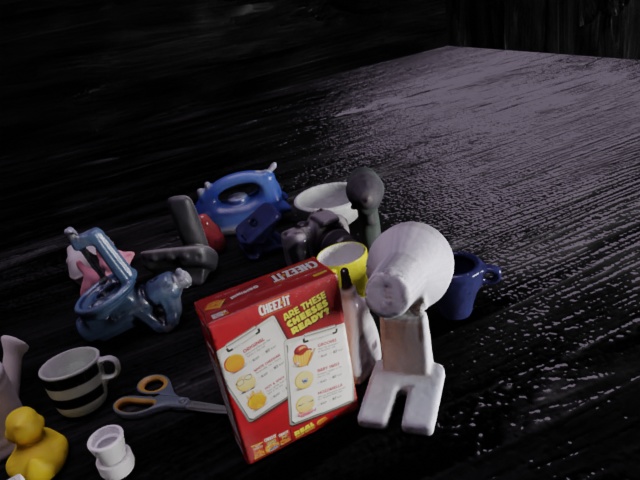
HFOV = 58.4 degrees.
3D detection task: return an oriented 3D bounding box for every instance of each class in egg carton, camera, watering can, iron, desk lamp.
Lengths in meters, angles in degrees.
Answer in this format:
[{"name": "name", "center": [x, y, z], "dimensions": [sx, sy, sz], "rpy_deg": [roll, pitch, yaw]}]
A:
[{"name": "egg carton", "center": [-0.502, 0.045, 1.268], "dimensions": [0.107, 0.069, 0.150], "rpy_deg": [-20, 27, -19]}, {"name": "camera", "center": [0.010, 0.004, 1.126], "dimensions": [0.143, 0.101, 0.136], "rpy_deg": [-20, 27, -20]}, {"name": "watering can", "center": [-0.478, 0.202, 0.787], "dimensions": [0.101, 0.194, 0.173], "rpy_deg": [-9, 25, 4]}, {"name": "iron", "center": [-0.204, -0.097, 1.368], "dimensions": [0.258, 0.142, 0.118], "rpy_deg": [-12, 25, -5]}, {"name": "desk lamp", "center": [0.111, 0.103, 0.750], "dimensions": [0.117, 0.214, 0.203], "rpy_deg": [-1, 27, 19]}]

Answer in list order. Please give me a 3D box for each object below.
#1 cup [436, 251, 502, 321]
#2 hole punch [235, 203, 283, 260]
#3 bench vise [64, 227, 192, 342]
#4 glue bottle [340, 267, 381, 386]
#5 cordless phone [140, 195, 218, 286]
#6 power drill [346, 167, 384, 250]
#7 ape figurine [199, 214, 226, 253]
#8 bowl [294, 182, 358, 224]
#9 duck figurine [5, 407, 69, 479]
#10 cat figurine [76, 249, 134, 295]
[{"name": "cup", "center": [0.225, 0.077, 0.901], "dimensions": [0.117, 0.095, 0.092], "rpy_deg": [0, 27, 20]}, {"name": "hole punch", "center": [-0.132, -0.021, 1.243], "dimensions": [0.101, 0.091, 0.108], "rpy_deg": [-19, 27, -18]}, {"name": "bench vise", "center": [-0.340, 0.062, 0.997], "dimensions": [0.208, 0.220, 0.121], "rpy_deg": [-19, 27, -18]}, {"name": "glue bottle", "center": [0.047, 0.114, 0.798], "dimensions": [0.037, 0.173, 0.078], "rpy_deg": [9, 31, 35]}, {"name": "cordless phone", "center": [-0.295, -0.003, 1.156], "dimensions": [0.147, 0.185, 0.094], "rpy_deg": [-7, 26, 7]}, {"name": "power drill", "center": [0.091, -0.034, 1.049], "dimensions": [0.075, 0.209, 0.229], "rpy_deg": [-9, 25, 3]}, {"name": "ape figurine", "center": [-0.252, -0.017, 1.278], "dimensions": [0.078, 0.092, 0.075], "rpy_deg": [-30, 32, -36]}, {"name": "bowl", "center": [0.027, -0.069, 1.302], "dimensions": [0.167, 0.075, 0.167], "rpy_deg": [-8, 25, 4]}, {"name": "duck figurine", "center": [-0.381, 0.263, 0.751], "dimensions": [0.078, 0.086, 0.104], "rpy_deg": [-21, 27, -21]}, {"name": "cat figurine", "center": [-0.432, 0.061, 1.152], "dimensions": [0.127, 0.118, 0.067], "rpy_deg": [-2, 27, 16]}]
